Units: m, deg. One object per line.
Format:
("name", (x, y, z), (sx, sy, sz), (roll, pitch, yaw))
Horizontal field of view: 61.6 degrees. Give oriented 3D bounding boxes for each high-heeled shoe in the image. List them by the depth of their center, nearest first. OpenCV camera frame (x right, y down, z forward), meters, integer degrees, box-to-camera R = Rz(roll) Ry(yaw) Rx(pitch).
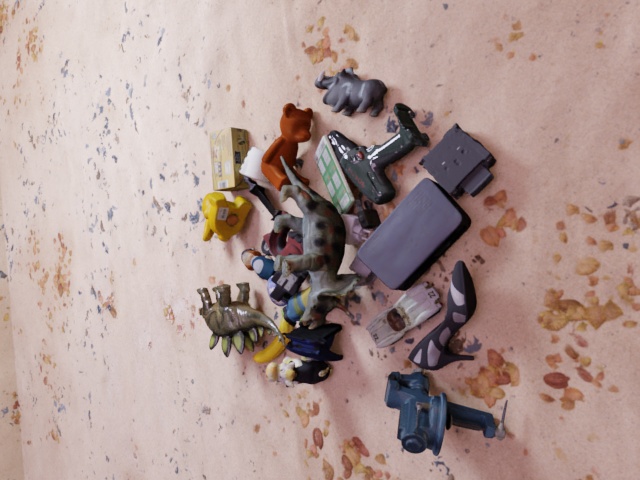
("high-heeled shoe", (0.245, 0.157, 1.113), (0.145, 0.086, 0.248), (0, 105, 28))

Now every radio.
("radio", (0.199, -0.006, 1.139), (0.229, 0.073, 0.131), (-49, 63, 18))

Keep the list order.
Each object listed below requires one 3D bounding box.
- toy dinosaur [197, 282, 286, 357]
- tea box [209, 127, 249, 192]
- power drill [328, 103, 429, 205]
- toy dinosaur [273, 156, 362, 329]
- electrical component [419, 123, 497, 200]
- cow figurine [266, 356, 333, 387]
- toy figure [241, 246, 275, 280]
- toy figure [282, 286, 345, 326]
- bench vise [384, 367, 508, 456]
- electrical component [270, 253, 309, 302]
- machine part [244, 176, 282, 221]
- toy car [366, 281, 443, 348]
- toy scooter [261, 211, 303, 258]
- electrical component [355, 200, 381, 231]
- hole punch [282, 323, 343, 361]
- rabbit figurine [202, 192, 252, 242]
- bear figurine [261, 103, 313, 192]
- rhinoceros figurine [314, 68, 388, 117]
("toy dinosaur", (-0.233, 0.215, 1.479), (0.472, 0.105, 0.198), (-10, 87, 55))
("tea box", (-0.255, -0.226, 1.526), (0.098, 0.068, 0.169), (-2, 89, 39))
("power drill", (0.128, -0.212, 1.210), (0.207, 0.086, 0.232), (-39, 68, 29))
("toy dinosaur", (-0.004, -0.007, 1.230), (0.131, 0.192, 0.405), (142, 131, -64))
("electrical component", (0.284, -0.151, 1.084), (0.115, 0.058, 0.134), (-49, 61, 16))
("cow figurine", (-0.050, 0.326, 1.316), (0.098, 0.167, 0.068), (1, 87, 41))
("toy figure", (-0.170, 0.062, 1.478), (0.155, 0.057, 0.064), (28, 70, 37))
("toy figure", (-0.018, 0.151, 1.325), (0.180, 0.089, 0.082), (-31, 77, 24))
("bench vise", (0.250, 0.352, 1.094), (0.241, 0.223, 0.128), (10, 105, 8))
("electrical component", (-0.079, 0.100, 1.330), (0.075, 0.048, 0.119), (32, 126, 4))
("machine part", (-0.153, -0.112, 1.451), (0.039, 0.084, 0.139), (-38, 75, 0))
("toy car", (0.186, 0.168, 1.190), (0.201, 0.056, 0.073), (-44, 65, 32))
("toy scooter", (-0.080, 0.005, 1.389), (0.184, 0.075, 0.135), (35, 115, 37))
("electrical component", (0.112, -0.048, 1.237), (0.021, 0.063, 0.094), (-25, 77, 36))
("hole punch", (-0.013, 0.260, 1.324), (0.142, 0.116, 0.092), (6, 103, 39))
("rabbit figurine", (-0.286, -0.073, 1.549), (0.173, 0.122, 0.162), (36, 123, 48))
("bear figurine", (-0.065, -0.231, 1.344), (0.132, 0.120, 0.195), (43, 112, 26))
("rhinoceros figurine", (0.066, -0.347, 1.258), (0.191, 0.073, 0.112), (21, 106, 37))
